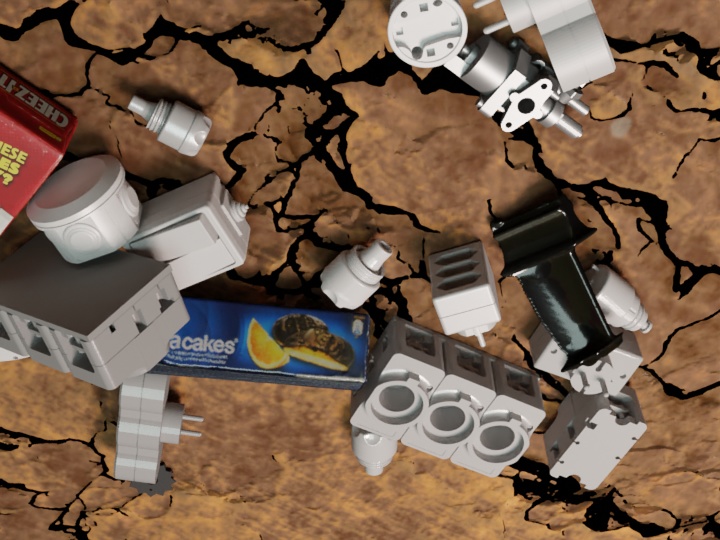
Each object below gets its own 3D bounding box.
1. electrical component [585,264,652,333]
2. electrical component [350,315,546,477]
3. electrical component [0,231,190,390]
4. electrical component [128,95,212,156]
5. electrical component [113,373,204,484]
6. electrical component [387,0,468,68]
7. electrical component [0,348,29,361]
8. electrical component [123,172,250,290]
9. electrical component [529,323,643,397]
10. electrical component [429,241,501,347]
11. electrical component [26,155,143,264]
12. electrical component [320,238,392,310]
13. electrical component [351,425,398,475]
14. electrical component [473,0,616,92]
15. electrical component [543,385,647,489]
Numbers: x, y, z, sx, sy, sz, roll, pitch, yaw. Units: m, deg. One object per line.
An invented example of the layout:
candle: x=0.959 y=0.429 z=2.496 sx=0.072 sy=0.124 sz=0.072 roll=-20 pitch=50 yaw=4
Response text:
electrical component: x=0.216 y=0.028 z=0.905 sx=0.078 sy=0.040 sz=0.040 roll=35 pitch=118 yaw=-22
electrical component: x=0.076 y=0.116 z=0.953 sx=0.150 sy=0.061 sz=0.089 roll=23 pitch=121 yaw=-14
electrical component: x=-0.219 y=0.030 z=0.837 sx=0.150 sy=0.089 sz=0.061 roll=14 pitch=135 yaw=35
electrical component: x=-0.146 y=-0.113 z=0.813 sx=0.061 sy=0.035 sz=0.035 roll=27 pitch=120 yaw=-14
electrical component: x=-0.179 y=0.137 z=0.973 sx=0.074 sy=0.052 sz=0.138 roll=9 pitch=124 yaw=-6
electrical component: x=0.047 y=-0.178 z=0.760 sx=0.055 sy=0.047 sz=0.055 roll=0 pitch=124 yaw=0
electrical component: x=-0.312 y=0.035 z=0.909 sx=0.077 sy=0.043 sz=0.079 roll=0 pitch=124 yaw=0
electrical component: x=-0.132 y=-0.028 z=0.855 sx=0.096 sy=0.061 sz=0.061 roll=-22 pitch=122 yaw=14
electrical component: x=0.196 y=0.080 z=0.919 sx=0.083 sy=0.075 sz=0.047 roll=20 pitch=122 yaw=-13
electrical component: x=0.091 y=0.029 z=0.890 sx=0.047 sy=0.065 sz=0.076 roll=-16 pitch=123 yaw=11
electrical component: x=-0.211 y=-0.048 z=0.831 sx=0.080 sy=0.080 sz=0.051 roll=-18 pitch=128 yaw=12
electrical component: x=0.000 y=0.000 z=0.885 sx=0.043 sy=0.043 sz=0.062 roll=36 pitch=116 yaw=-22
electrical component: x=0.013 y=0.163 z=0.996 sx=0.043 sy=0.043 sz=0.062 roll=0 pitch=125 yaw=0
electrical component: x=0.115 y=-0.186 z=0.732 sx=0.074 sy=0.052 sz=0.138 roll=-21 pitch=100 yaw=14
electrical component: x=0.211 y=0.144 z=0.974 sx=0.050 sy=0.055 sz=0.089 roll=22 pitch=122 yaw=-14
